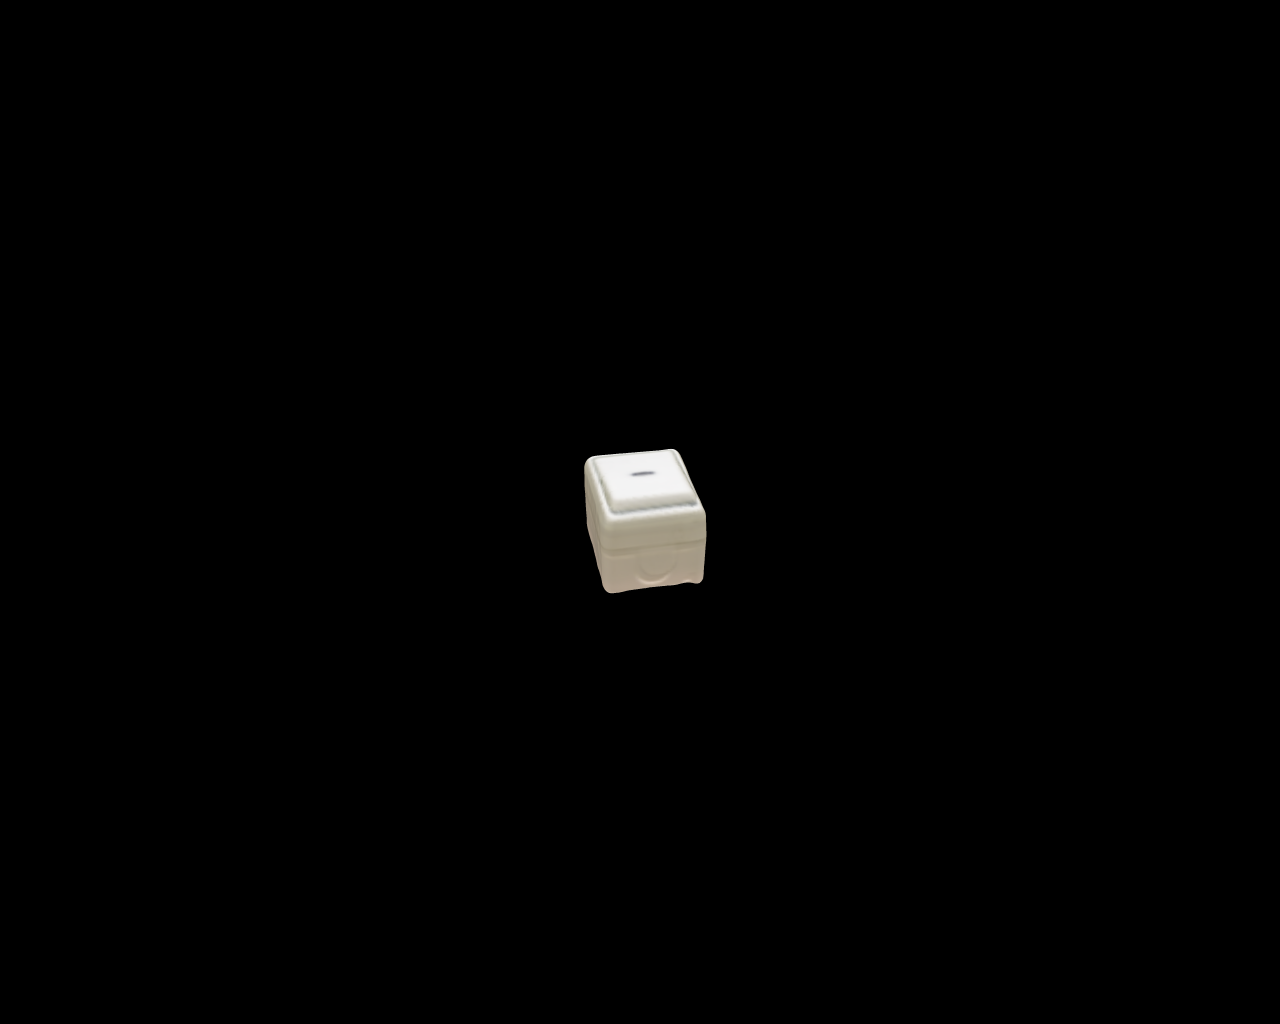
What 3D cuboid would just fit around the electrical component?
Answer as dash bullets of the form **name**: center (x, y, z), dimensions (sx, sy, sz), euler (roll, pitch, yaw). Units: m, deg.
- **electrical component**: center (0.001, -0.003, 0.650), dimensions (0.062, 0.061, 0.096), euler (-6, 33, -9)
